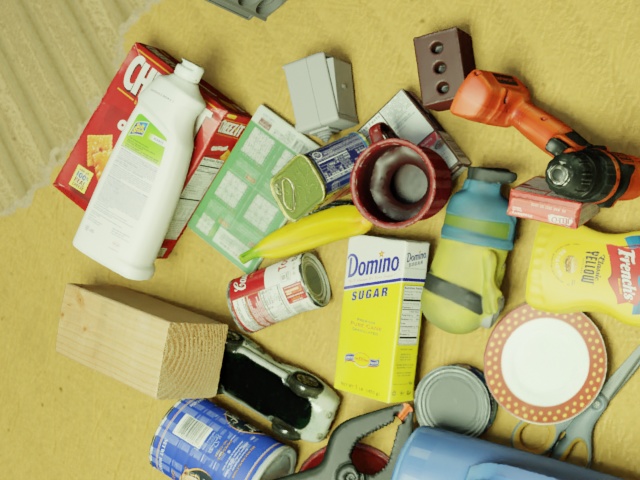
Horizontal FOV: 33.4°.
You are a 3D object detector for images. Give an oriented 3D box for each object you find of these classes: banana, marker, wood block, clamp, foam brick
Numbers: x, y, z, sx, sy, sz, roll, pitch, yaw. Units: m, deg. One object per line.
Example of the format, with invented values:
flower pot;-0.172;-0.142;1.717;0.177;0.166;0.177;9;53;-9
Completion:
banana;-0.002;-0.007;1.203;0.198;0.069;0.037;-19;110;40
marker;0.030;-0.036;1.223;0.121;0.020;0.020;1;89;26
wood block;-0.216;0.118;1.268;0.206;0.090;0.090;14;96;42
clamp;0.023;0.256;1.150;0.164;0.036;0.210;32;82;9
foam brick;0.138;-0.183;1.156;0.053;0.051;0.078;-11;85;25

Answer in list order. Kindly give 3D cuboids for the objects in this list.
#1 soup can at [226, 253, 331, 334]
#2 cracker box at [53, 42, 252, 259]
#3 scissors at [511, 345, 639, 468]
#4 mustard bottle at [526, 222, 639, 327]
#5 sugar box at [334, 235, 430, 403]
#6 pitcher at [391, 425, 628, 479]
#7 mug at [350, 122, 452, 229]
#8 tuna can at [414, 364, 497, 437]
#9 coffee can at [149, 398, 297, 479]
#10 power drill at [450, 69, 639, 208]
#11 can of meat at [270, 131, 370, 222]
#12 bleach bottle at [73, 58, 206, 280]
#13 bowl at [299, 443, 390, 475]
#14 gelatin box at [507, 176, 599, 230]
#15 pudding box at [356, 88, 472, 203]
soup can;-0.047;0.061;1.232;0.102;0.068;0.068;-21;80;23
cracker box;-0.209;-0.108;1.310;0.164;0.072;0.214;38;104;20
scissors;0.268;0.167;1.109;0.096;0.016;0.202;25;100;24
mustard bottle;0.308;0.037;1.067;0.192;0.058;0.096;9;81;25
sugar box;0.067;0.084;1.175;0.094;0.048;0.176;6;94;48
pitcher;0.194;0.265;1.057;0.243;0.144;0.149;15;108;22
mug;0.084;-0.070;1.119;0.093;0.081;0.117;-29;81;23
tuna can;0.148;0.177;1.156;0.086;0.033;0.086;0;89;26
coffee can;-0.113;0.255;1.241;0.140;0.102;0.103;26;100;24
power drill;0.221;-0.098;1.054;0.188;0.184;0.057;42;113;29
can of meat;0.005;-0.071;1.178;0.057;0.083;0.102;60;149;5
bleach bottle;-0.191;-0.086;1.230;0.103;0.068;0.251;28;99;16
bowl;0.026;0.311;1.201;0.162;0.055;0.162;0;89;25
gelatin box;0.239;-0.038;1.084;0.073;0.089;0.030;14;109;25
pudding box;0.097;-0.097;1.182;0.090;0.039;0.113;-43;71;20
